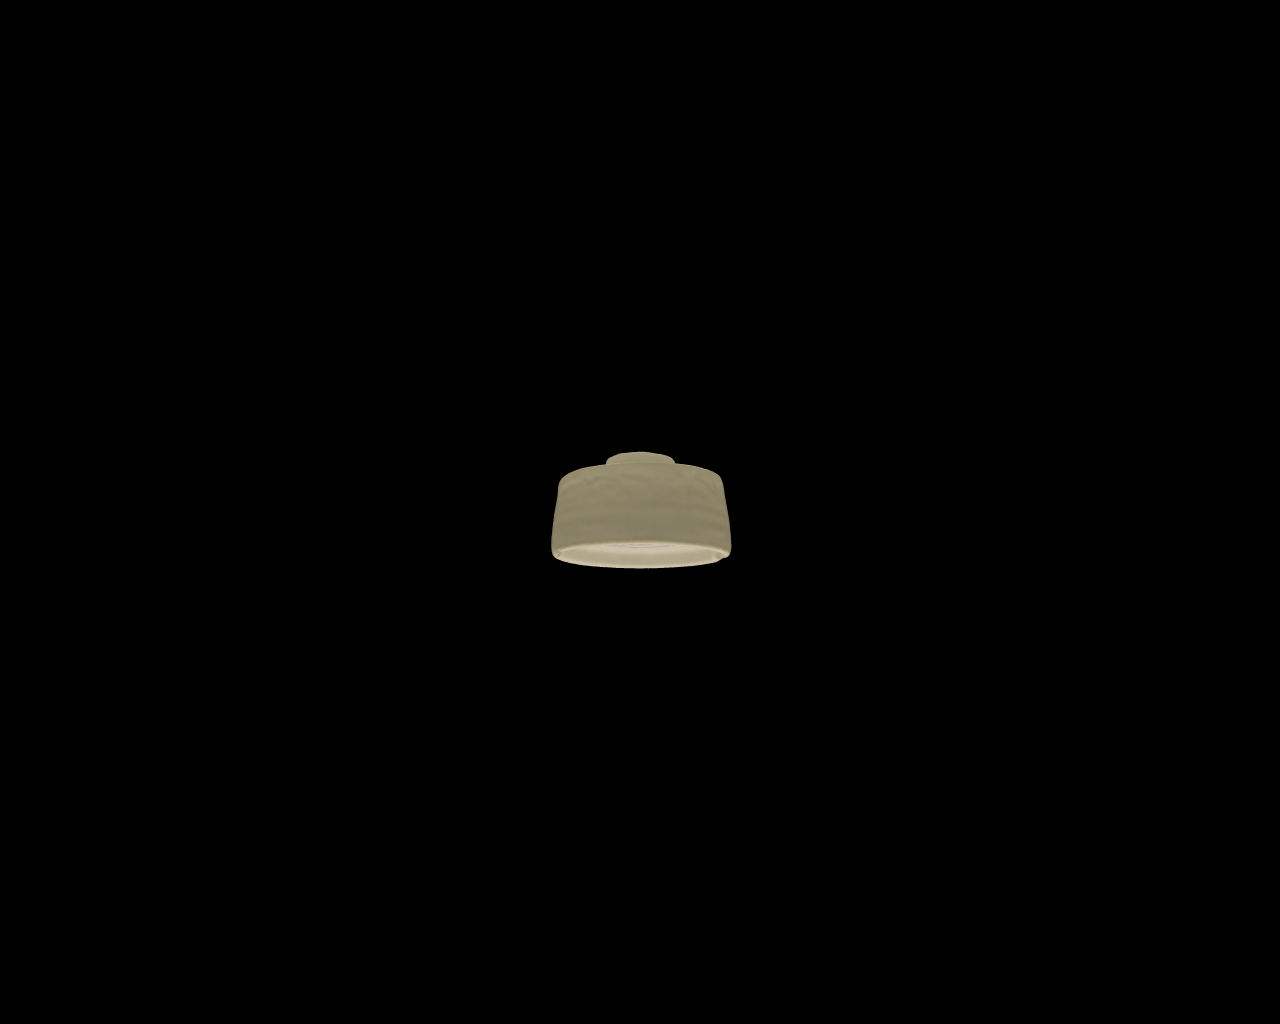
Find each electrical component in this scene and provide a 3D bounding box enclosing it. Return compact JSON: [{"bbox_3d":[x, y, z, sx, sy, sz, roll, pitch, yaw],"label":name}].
[{"bbox_3d":[0.001,-0.003,0.650,0.108,0.060,0.108,0,-11,0],"label":"electrical component"}]
